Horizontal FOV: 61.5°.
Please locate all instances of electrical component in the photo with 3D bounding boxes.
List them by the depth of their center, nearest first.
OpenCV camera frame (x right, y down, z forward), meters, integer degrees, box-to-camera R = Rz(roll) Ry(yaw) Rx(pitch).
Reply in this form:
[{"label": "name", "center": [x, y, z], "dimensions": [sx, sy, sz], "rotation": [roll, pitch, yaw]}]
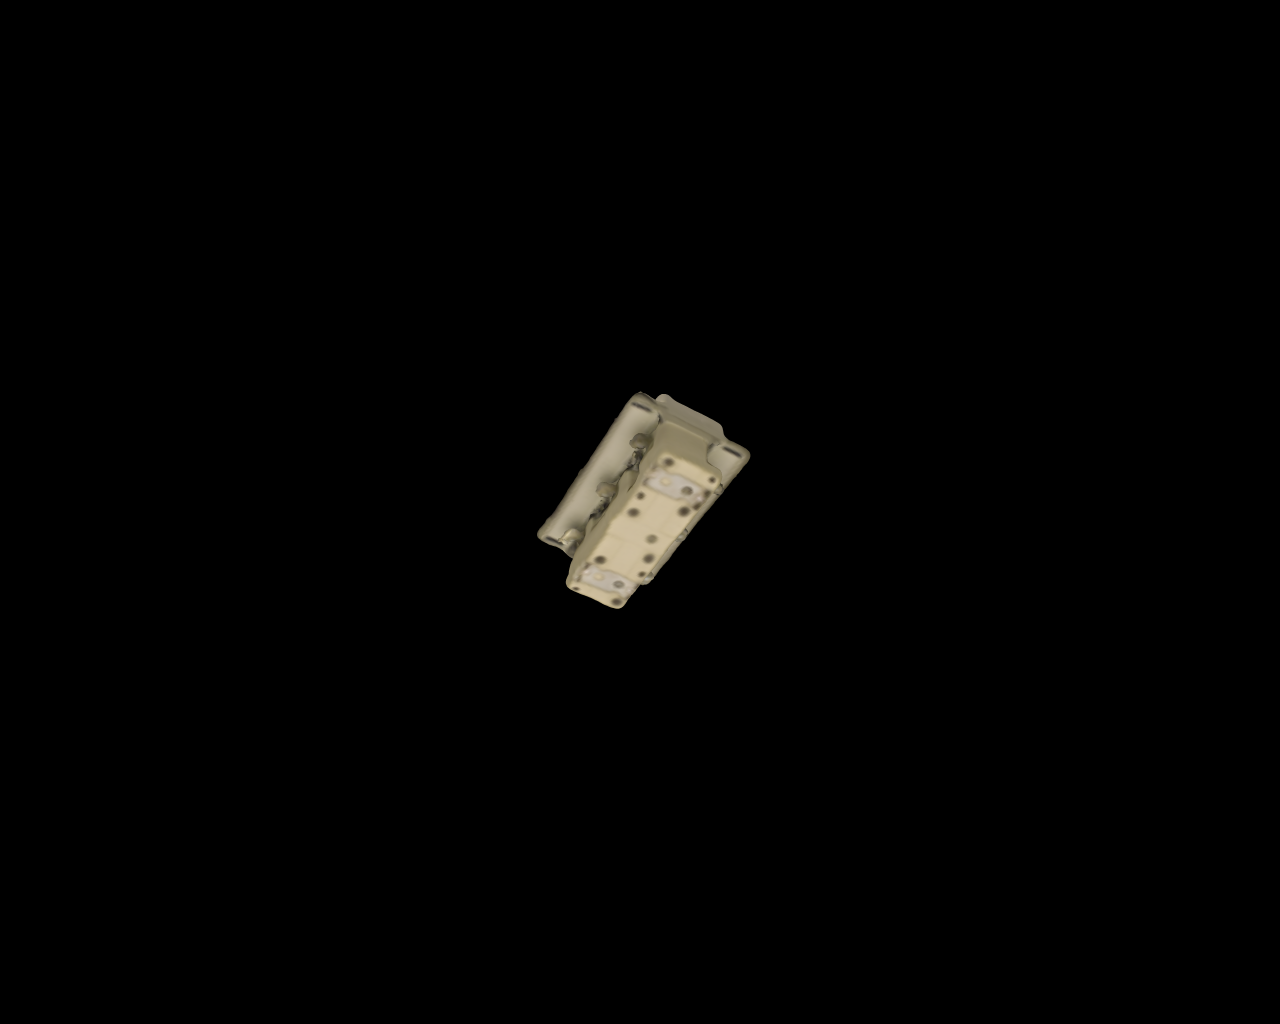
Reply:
[{"label": "electrical component", "center": [0.001, -0.003, 0.650], "dimensions": [0.079, 0.121, 0.063], "rotation": [27, 32, -18]}]
